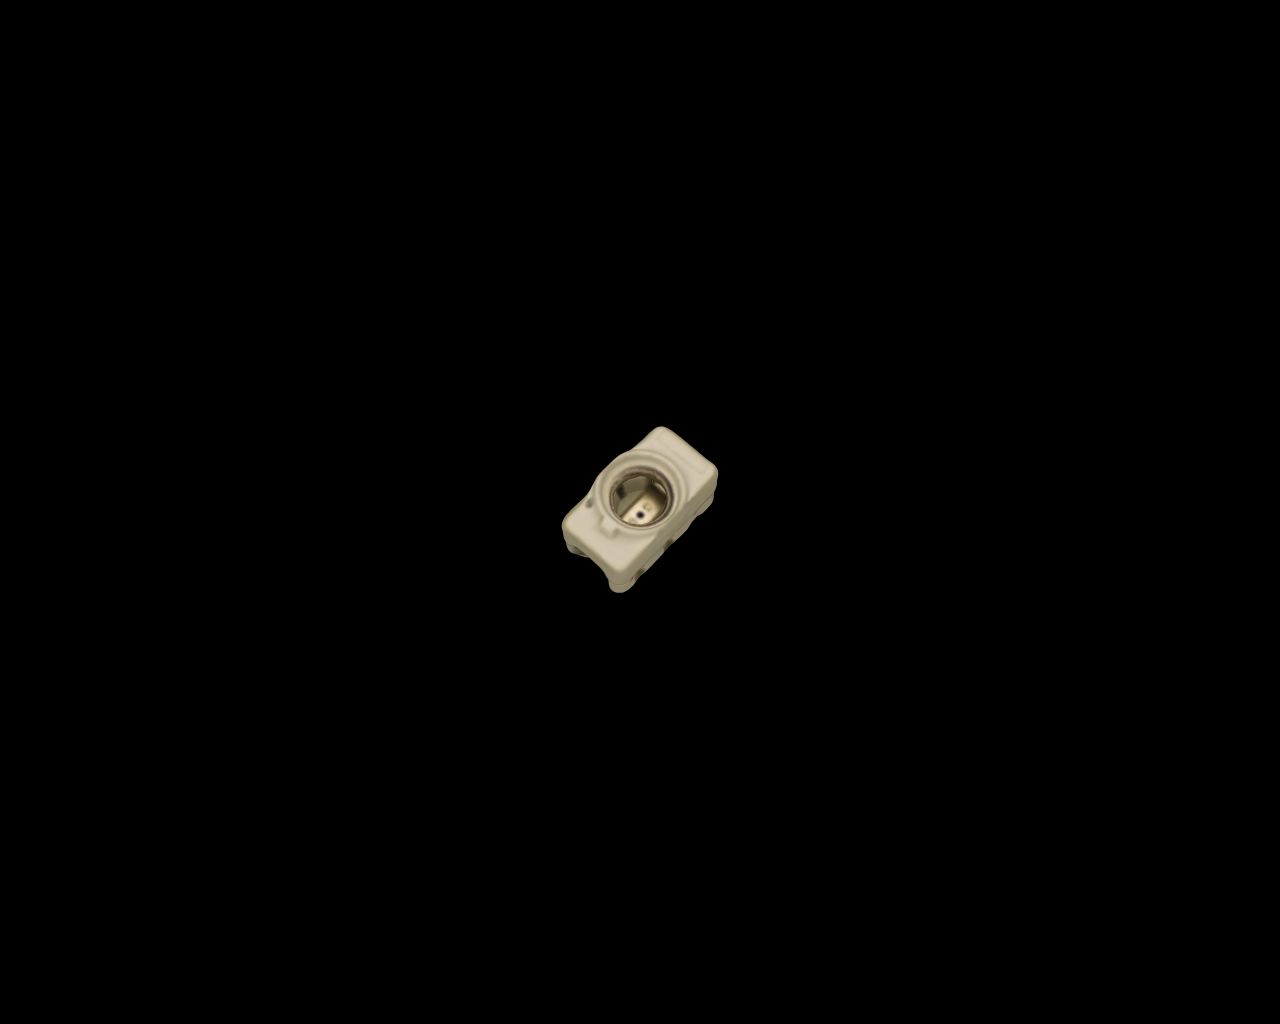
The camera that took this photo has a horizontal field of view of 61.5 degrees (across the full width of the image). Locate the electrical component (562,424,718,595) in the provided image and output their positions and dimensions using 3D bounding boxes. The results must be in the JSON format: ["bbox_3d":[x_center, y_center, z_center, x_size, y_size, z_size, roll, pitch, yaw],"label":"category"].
[{"bbox_3d":[0.001,-0.003,0.650,0.050,0.089,0.055,41,-15,14],"label":"electrical component"}]
